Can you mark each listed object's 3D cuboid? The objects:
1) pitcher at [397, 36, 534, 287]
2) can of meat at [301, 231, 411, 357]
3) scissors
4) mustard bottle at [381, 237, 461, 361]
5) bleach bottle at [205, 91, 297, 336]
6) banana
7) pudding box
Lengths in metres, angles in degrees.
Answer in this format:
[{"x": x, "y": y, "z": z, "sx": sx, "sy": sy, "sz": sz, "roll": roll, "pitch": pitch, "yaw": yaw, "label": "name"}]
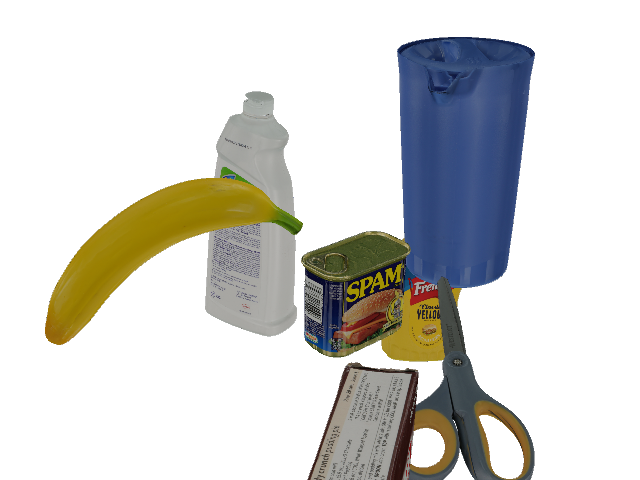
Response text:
[{"x": 0.147, "y": -0.084, "z": 1.094, "sx": 0.149, "sy": 0.243, "sz": 0.145, "roll": -9, "pitch": 25, "yaw": -20, "label": "pitcher"}, {"x": 0.031, "y": 0.049, "z": 0.967, "sx": 0.101, "sy": 0.084, "sz": 0.058, "roll": -20, "pitch": 33, "yaw": -37, "label": "can of meat"}, {"x": 0.075, "y": 0.093, "z": 0.707, "sx": 0.096, "sy": 0.016, "sz": 0.202, "roll": -10, "pitch": 37, "yaw": -12, "label": "scissors"}, {"x": 0.129, "y": 0.049, "z": 1.297, "sx": 0.096, "sy": 0.192, "sz": 0.058, "roll": 0, "pitch": 14, "yaw": -12, "label": "mustard bottle"}, {"x": -0.066, "y": -0.030, "z": 1.121, "sx": 0.103, "sy": 0.251, "sz": 0.068, "roll": 18, "pitch": 27, "yaw": 23, "label": "bleach bottle"}, {"x": -0.114, "y": 0.006, "z": 0.732, "sx": 0.198, "sy": 0.069, "sz": 0.037, "roll": -24, "pitch": 9, "yaw": 6, "label": "banana"}, {"x": 0.017, "y": 0.119, "z": 0.467, "sx": 0.039, "sy": 0.090, "sz": 0.113, "roll": 7, "pitch": 24, "yaw": 7, "label": "pudding box"}]
